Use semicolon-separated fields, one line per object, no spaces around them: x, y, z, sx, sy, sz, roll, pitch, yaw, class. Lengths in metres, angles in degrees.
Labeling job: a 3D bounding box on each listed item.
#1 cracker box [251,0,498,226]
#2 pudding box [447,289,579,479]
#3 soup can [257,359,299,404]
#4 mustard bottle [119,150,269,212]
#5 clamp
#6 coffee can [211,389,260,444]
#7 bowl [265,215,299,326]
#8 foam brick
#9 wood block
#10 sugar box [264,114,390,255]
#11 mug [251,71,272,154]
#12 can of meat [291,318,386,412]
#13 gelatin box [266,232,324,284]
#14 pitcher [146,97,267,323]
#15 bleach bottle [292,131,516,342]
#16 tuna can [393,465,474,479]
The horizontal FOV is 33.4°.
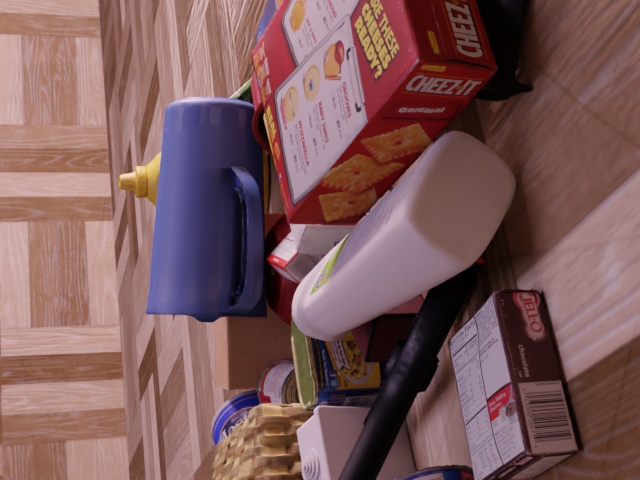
0.030;-0.131;0.781;0.214;0.072;0.164;-48;48;51;cracker box
0.125;0.101;0.713;0.090;0.039;0.113;117;150;-60;pudding box
-0.022;0.163;1.148;0.102;0.068;0.068;166;103;-72;soup can
-0.164;-0.075;1.388;0.058;0.191;0.096;-155;65;-71;mustard bottle
0.065;0.103;0.806;0.210;0.036;0.164;-66;-5;24;clamp
-0.062;0.252;1.221;0.140;0.102;0.103;-121;34;-59;coffee can
-0.026;0.032;1.177;0.162;0.055;0.162;179;90;-74;bowl
0.055;0.060;0.914;0.078;0.053;0.051;-113;27;-52;foam brick
-0.080;0.073;1.293;0.090;0.090;0.206;166;103;-74;wood block
0.009;-0.065;0.993;0.048;0.093;0.176;109;155;-50;sugar box
-0.031;-0.155;1.114;0.081;0.093;0.117;-102;1;-48;mug
0.022;0.105;0.971;0.057;0.083;0.102;120;145;-60;can of meat
-0.007;0.001;1.073;0.089;0.030;0.073;-46;17;-8;gelatin box
-0.115;-0.031;1.172;0.145;0.149;0.243;16;-105;-76;pitcher
0.043;0.015;0.809;0.102;0.068;0.251;-57;9;-31;bleach bottle
0.081;0.199;0.781;0.086;0.086;0.034;109;153;-49;tuna can
